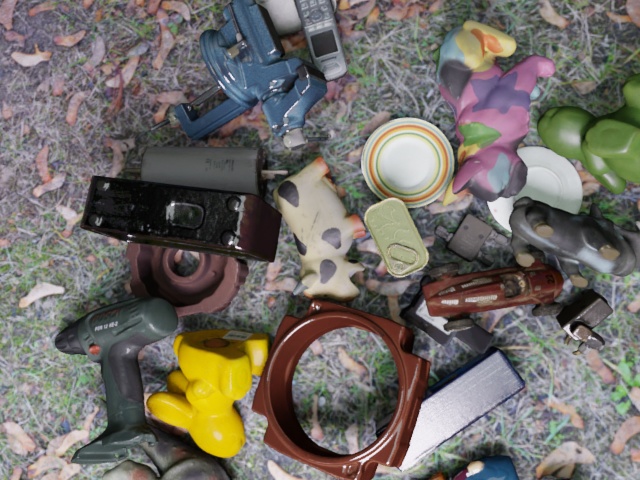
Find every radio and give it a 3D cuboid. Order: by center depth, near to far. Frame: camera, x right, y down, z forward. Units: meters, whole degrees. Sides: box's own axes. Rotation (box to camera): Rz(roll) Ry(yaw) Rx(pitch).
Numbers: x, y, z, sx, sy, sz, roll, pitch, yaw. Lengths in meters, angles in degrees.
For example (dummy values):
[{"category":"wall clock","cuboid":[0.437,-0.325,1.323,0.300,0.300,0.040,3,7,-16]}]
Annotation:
[{"category":"radio","cuboid":[-0.174,-0.025,0.689,0.230,0.131,0.073,6,83,9]}]

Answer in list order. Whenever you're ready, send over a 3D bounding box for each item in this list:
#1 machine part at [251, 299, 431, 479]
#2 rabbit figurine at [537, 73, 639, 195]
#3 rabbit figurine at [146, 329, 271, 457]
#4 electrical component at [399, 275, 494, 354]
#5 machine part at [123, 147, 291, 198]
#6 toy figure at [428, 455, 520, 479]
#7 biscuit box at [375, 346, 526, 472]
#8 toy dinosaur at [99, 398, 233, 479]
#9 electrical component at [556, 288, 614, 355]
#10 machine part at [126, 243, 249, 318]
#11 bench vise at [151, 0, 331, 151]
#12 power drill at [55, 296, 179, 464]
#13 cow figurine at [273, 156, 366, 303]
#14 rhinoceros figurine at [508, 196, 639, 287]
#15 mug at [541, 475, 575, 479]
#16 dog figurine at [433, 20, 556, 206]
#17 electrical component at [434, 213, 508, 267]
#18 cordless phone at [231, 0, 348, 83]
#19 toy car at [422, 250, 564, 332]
[{"category":"machine part","cuboid":[0.027,0.189,0.693,0.202,0.087,0.201,14,76,25]},{"category":"rabbit figurine","cuboid":[0.373,-0.137,0.697,0.159,0.170,0.121,29,91,-34]},{"category":"rabbit figurine","cuboid":[-0.150,0.216,0.734,0.162,0.122,0.173,0,104,9]},{"category":"electrical component","cuboid":[0.177,0.107,0.737,0.119,0.047,0.075,30,89,7]},{"category":"machine part","cuboid":[-0.165,-0.097,0.777,0.243,0.079,0.079,2,85,7]},{"category":"toy figure","cuboid":[0.187,0.332,0.712,0.154,0.057,0.064,-22,77,9]},{"category":"biscuit box","cuboid":[0.173,0.223,0.721,0.203,0.059,0.063,-34,81,3]},{"category":"toy dinosaur","cuboid":[-0.164,0.377,0.721,0.192,0.131,0.405,-20,78,-9]},{"category":"electrical component","cuboid":[0.343,0.106,0.697,0.078,0.102,0.045,-43,86,11]},{"category":"machine part","cuboid":[-0.192,0.030,0.780,0.179,0.056,0.179,-1,84,7]},{"category":"bench vise","cuboid":[-0.115,-0.203,0.758,0.241,0.129,0.223,-25,98,24]},{"category":"power drill","cuboid":[-0.282,0.185,0.720,0.232,0.086,0.207,-26,53,25]},{"category":"cow figurine","cuboid":[-0.002,-0.002,0.748,0.127,0.085,0.195,-29,80,4]},{"category":"rhinoceros figurine","cuboid":[0.340,0.000,0.702,0.190,0.112,0.073,15,129,1]},{"category":"mug","cuboid":[0.306,0.358,0.676,0.081,0.109,0.107,4,74,12]},{"category":"dog figurine","cuboid":[0.205,-0.155,0.715,0.192,0.108,0.219,31,82,5]},{"category":"electrical component","cuboid":[0.211,-0.005,0.756,0.094,0.021,0.063,31,88,9]},{"category":"cordless phone","cuboid":[-0.040,-0.306,0.782,0.147,0.088,0.184,-16,88,4]},{"category":"toy car","cuboid":[0.231,0.064,0.701,0.202,0.053,0.089,-5,77,-19]}]
